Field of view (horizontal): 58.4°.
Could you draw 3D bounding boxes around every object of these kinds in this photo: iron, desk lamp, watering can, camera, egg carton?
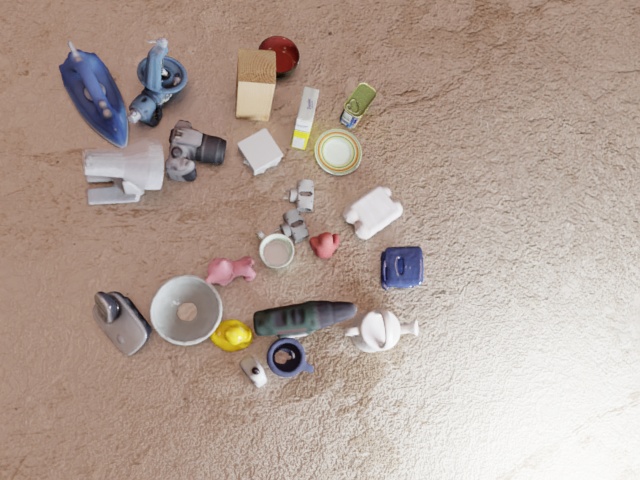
[{"bbox_3d":[-0.547,-0.357,1.405,0.119,0.141,0.258,-29,84,-15],"label":"iron"},{"bbox_3d":[-0.460,-0.159,1.339,0.203,0.213,0.118,-6,79,-11],"label":"desk lamp"},{"bbox_3d":[0.149,0.213,1.376,0.173,0.194,0.101,-24,82,-14],"label":"watering can"},{"bbox_3d":[-0.309,-0.223,1.439,0.137,0.100,0.143,10,76,-8],"label":"camera"},{"bbox_3d":[0.137,-0.076,1.503,0.150,0.069,0.107,-36,86,-15],"label":"egg carton"}]

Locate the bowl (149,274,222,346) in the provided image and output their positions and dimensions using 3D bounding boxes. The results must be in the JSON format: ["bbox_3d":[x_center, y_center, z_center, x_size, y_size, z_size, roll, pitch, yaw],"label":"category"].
[{"bbox_3d":[-0.316,0.169,1.364,0.167,0.074,0.167,2,77,-10],"label":"bowl"}]

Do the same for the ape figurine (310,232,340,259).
[{"bbox_3d":[0.013,0.005,1.451,0.078,0.092,0.076,12,76,-7],"label":"ape figurine"}]

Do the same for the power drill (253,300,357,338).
[{"bbox_3d":[-0.044,0.184,1.341,0.230,0.208,0.075,-7,79,-12],"label":"power drill"}]

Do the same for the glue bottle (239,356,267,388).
[{"bbox_3d":[-0.150,0.302,1.313,0.037,0.173,0.078,-36,85,-15],"label":"glue bottle"}]

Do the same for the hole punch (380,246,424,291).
[{"bbox_3d":[0.209,0.072,1.472,0.101,0.091,0.109,2,77,-10],"label":"hole punch"}]

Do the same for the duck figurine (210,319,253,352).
[{"bbox_3d":[-0.210,0.226,1.365,0.104,0.086,0.077,8,76,-8],"label":"duck figurine"}]

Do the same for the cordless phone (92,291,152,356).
[{"bbox_3d":[-0.451,0.181,1.280,0.094,0.185,0.147,-42,87,-16],"label":"cordless phone"}]

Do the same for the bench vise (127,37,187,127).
[{"bbox_3d":[-0.395,-0.381,1.397,0.121,0.219,0.207,12,76,-7],"label":"bench vise"}]

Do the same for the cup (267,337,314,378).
[{"bbox_3d":[-0.073,0.287,1.371,0.118,0.095,0.092,25,74,-4],"label":"cup"}]

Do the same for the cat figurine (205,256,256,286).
[{"bbox_3d":[-0.217,0.070,1.382,0.128,0.117,0.067,-13,80,-13],"label":"cat figurine"}]
